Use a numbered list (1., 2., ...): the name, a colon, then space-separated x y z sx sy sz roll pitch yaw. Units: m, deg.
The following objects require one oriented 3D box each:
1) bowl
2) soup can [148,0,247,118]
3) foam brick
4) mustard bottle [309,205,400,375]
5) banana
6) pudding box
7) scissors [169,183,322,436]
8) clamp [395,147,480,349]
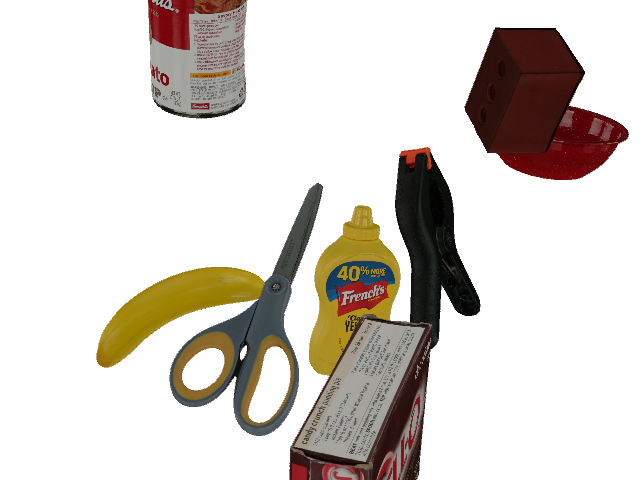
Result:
1. bowl: 0.249 -0.107 1.165 0.162 0.055 0.162 6 23 -3
2. soup can: -0.082 -0.143 0.721 0.068 0.102 0.068 3 34 -2
3. foam brick: 0.145 -0.107 0.768 0.051 0.053 0.078 -5 -41 -19
4. mustard bottle: 0.041 0.055 1.199 0.096 0.192 0.058 1 15 -12
5. banana: -0.132 0.065 0.983 0.198 0.069 0.037 -19 25 14
6. pudding box: 0.019 0.098 0.473 0.039 0.090 0.113 10 29 13
7. scissors: -0.050 0.042 0.743 0.096 0.201 0.016 -1 -35 6
8. clamp: 0.093 0.009 0.924 0.039 0.171 0.120 -12 15 26
